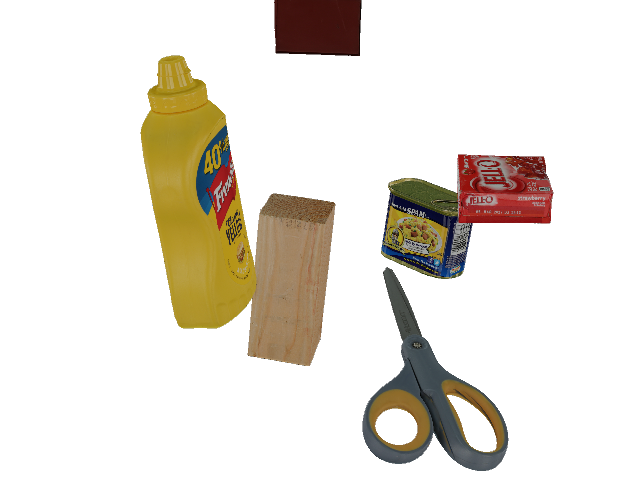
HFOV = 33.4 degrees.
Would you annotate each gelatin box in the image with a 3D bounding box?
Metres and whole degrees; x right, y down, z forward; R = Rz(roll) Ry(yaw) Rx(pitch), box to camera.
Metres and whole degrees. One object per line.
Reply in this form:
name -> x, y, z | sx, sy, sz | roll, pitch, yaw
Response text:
gelatin box -> 0.149, -0.043, 0.872 | 0.073, 0.030, 0.089 | 2, 24, 6

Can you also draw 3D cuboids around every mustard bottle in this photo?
mustard bottle -> -0.091, -0.039, 0.772 | 0.058, 0.191, 0.096 | -1, 26, 16

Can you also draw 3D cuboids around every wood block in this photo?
wood block -> -0.040, 0.052, 1.438 | 0.090, 0.206, 0.090 | 9, 22, 6

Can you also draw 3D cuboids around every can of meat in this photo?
can of meat -> 0.119, -0.013, 1.183 | 0.102, 0.084, 0.057 | 24, 28, 35

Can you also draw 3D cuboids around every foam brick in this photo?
foam brick -> -0.003, -0.196, 0.967 | 0.078, 0.051, 0.053 | 1, 17, -3

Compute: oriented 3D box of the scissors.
scissors -> 0.049, 0.081, 0.700 | 0.096, 0.016, 0.202 | -10, 36, -22
